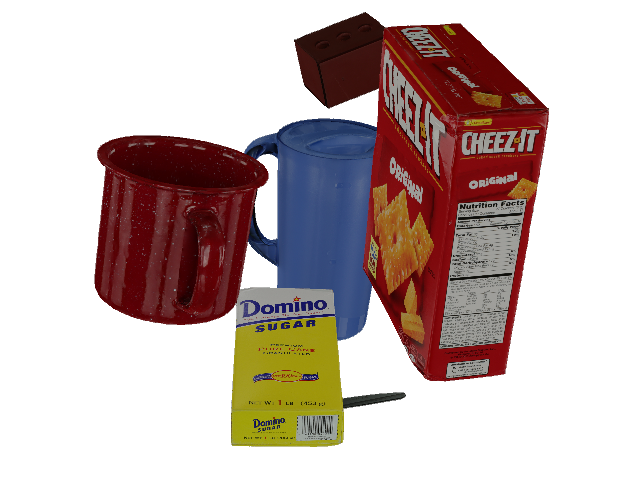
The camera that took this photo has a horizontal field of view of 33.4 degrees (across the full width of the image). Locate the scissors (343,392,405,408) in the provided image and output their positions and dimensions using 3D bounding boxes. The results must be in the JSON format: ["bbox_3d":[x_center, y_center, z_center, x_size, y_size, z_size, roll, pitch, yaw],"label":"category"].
[{"bbox_3d":[0.008,0.195,1.199,0.201,0.016,0.096,2,23,-10],"label":"scissors"}]

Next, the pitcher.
[{"bbox_3d":[-0.001,-0.012,1.228,0.144,0.243,0.149,-18,33,-41],"label":"pitcher"}]

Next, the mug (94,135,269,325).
[{"bbox_3d":[-0.075,-0.001,0.579,0.093,0.081,0.117,0,22,-26],"label":"mug"}]

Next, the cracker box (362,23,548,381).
[{"bbox_3d":[0.088,-0.030,0.782,0.072,0.214,0.164,-6,32,-13],"label":"cracker box"}]

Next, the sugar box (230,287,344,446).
[{"bbox_3d":[-0.030,0.106,0.935,0.093,0.048,0.176,1,34,-4],"label":"sugar box"}]

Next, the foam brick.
[{"bbox_3d":[0.025,-0.166,0.978,0.078,0.051,0.053,-24,40,-14],"label":"foam brick"}]
